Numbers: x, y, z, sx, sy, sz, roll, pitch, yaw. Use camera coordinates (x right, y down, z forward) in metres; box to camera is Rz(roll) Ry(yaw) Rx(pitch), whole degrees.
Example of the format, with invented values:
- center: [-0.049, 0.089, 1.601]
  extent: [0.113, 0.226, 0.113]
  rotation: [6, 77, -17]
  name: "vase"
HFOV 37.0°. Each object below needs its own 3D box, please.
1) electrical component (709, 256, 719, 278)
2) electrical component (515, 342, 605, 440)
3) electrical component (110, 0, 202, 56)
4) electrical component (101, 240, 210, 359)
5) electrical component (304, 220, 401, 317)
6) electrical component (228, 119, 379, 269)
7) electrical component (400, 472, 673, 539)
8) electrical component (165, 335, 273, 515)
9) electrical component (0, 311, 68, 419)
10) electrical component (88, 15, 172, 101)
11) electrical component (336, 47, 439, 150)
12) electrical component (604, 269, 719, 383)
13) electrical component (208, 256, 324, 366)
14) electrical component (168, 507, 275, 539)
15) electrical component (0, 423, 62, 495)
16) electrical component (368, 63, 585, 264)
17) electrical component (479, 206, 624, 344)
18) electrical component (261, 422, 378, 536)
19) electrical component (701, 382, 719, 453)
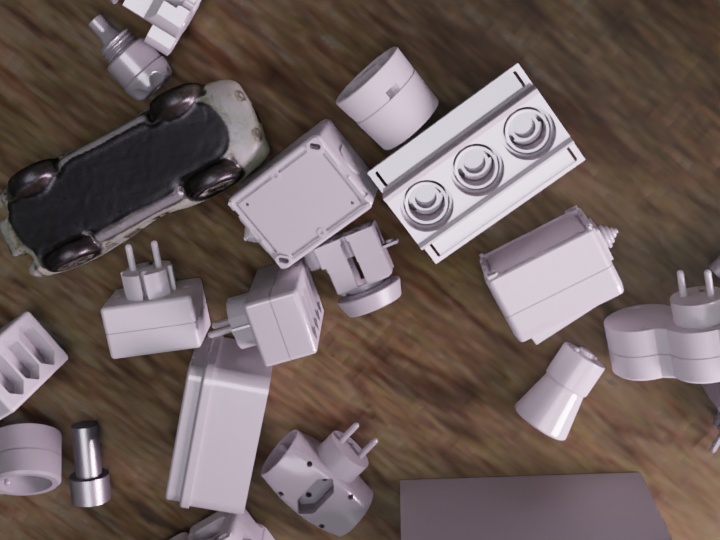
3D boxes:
- center: [0.290, -0.001, 0.757]
  extent: [0.066, 0.048, 0.055]
  rotation: [39, 111, -10]
  name: "electrical component"
- center: [0.149, 0.086, 0.789]
  extent: [0.044, 0.044, 0.065]
  rotation: [30, 101, -8]
  name: "electrical component"
- center: [-0.131, -0.189, 0.703]
  extent: [0.057, 0.058, 0.078]
  rotation: [31, 105, -10]
  name: "electrical component"
- center: [-0.149, 0.017, 0.772]
  extent: [0.066, 0.047, 0.076]
  rotation: [-8, 107, 4]
  name: "electrical component"
- center: [0.000, 0.000, 0.764]
  extent: [0.066, 0.048, 0.055]
  rotation: [-22, 98, 8]
  name: "electrical component"
- center: [-0.042, -0.051, 0.745]
  extent: [0.096, 0.061, 0.061]
  rotation: [-35, 103, 19]
  name: "electrical component"
- center: [0.124, 0.204, 0.791]
  extent: [0.186, 0.105, 0.060]
  rotation: [-2, 107, 2]
  name: "electrical component"
- center: [-0.101, 0.111, 0.784]
  extent: [0.057, 0.078, 0.113]
  rotation: [11, 107, -5]
  name: "electrical component"
- center: [-0.267, 0.077, 0.788]
  extent: [0.077, 0.065, 0.047]
  rotation: [-28, 106, 39]
  name: "electrical component"
- center: [-0.159, -0.146, 0.729]
  extent: [0.035, 0.035, 0.061]
  rotation: [-40, 100, 12]
  name: "electrical component"
- center: [0.020, -0.114, 0.724]
  extent: [0.055, 0.055, 0.047]
  rotation: [-41, 106, 12]
  name: "electrical component"
- center: [0.235, 0.034, 0.740]
  extent: [0.138, 0.052, 0.073]
  rotation: [-2, 110, 36]
  name: "electrical component"
- center: [-0.070, 0.033, 0.756]
  extent: [0.076, 0.083, 0.047]
  rotation: [-16, 106, 6]
  name: "electrical component"
- center: [-0.133, 0.259, 0.838]
  extent: [0.150, 0.061, 0.089]
  rotation: [-31, 104, 10]
  name: "electrical component"
- center: [-0.295, 0.128, 0.803]
  extent: [0.138, 0.073, 0.052]
  rotation: [-1, 150, -13]
  name: "electrical component"
- center: [0.077, -0.073, 0.730]
  extent: [0.121, 0.063, 0.078]
  rotation: [-35, 103, 11]
  name: "electrical component"
- center: [0.140, 0.002, 0.752]
  extent: [0.096, 0.061, 0.061]
  rotation: [-27, 104, 9]
  name: "electrical component"
- center: [-0.021, 0.148, 0.811]
  extent: [0.077, 0.043, 0.079]
  rotation: [40, 103, -10]
  name: "electrical component"
- center: [0.284, 0.105, 0.787]
  extent: [0.066, 0.047, 0.076]
  rotation: [22, 106, -5]
  name: "electrical component"
